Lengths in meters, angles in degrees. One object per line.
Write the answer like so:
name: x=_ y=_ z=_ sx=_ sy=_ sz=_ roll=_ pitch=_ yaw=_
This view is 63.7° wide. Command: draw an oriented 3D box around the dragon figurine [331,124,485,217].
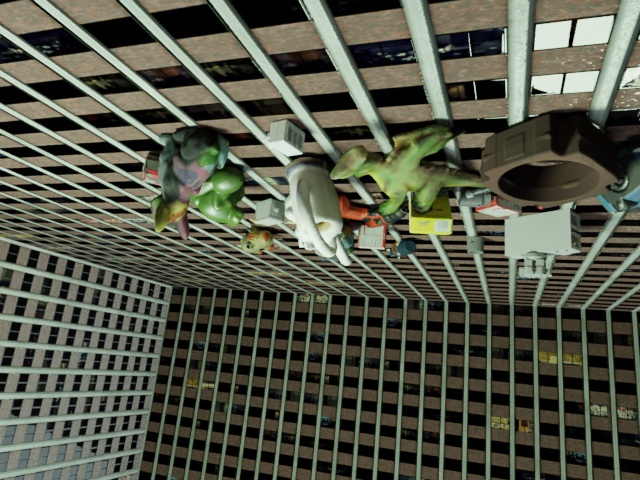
dragon figurine: x=0.210 y=-0.149 z=1.028 sx=0.411 sy=0.124 sz=0.239 roll=-8 pitch=163 yaw=-14

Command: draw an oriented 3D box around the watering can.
watering can: x=0.004 y=-0.061 z=1.204 sx=0.104 sy=0.228 sz=0.343 roll=-16 pitch=161 yaw=11

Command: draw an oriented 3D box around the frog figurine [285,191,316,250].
frog figurine: x=-0.028 y=-0.058 z=1.347 sx=0.137 sy=0.162 sz=0.121 roll=13 pitch=162 yaw=-24
